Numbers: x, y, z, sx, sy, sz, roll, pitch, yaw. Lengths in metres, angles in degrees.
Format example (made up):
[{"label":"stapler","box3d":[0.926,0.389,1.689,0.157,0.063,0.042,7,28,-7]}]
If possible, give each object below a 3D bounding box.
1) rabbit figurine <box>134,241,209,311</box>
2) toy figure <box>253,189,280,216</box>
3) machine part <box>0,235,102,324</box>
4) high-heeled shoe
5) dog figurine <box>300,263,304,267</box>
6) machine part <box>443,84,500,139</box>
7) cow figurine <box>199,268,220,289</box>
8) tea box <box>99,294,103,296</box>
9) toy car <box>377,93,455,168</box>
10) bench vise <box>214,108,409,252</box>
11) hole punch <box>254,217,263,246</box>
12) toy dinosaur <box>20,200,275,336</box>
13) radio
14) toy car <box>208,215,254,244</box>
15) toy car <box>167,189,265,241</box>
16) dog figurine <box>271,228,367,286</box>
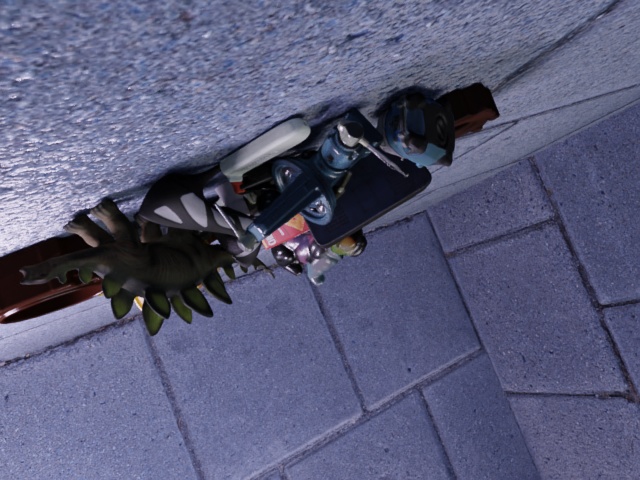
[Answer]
[{"label":"rabbit figurine","box3d":[-0.315,0.055,1.041,0.173,0.122,0.162,16,121,-20]},{"label":"toy figure","box3d":[-0.077,-0.056,0.908,0.064,0.058,0.154,-33,176,0]},{"label":"machine part","box3d":[-0.443,0.067,0.887,0.201,0.087,0.201,-21,174,-4]},{"label":"high-heeled shoe","box3d":[-0.170,-0.006,0.798,0.145,0.086,0.248,-42,142,-27]},{"label":"dog figurine","box3d":[-0.021,-0.020,1.398,0.190,0.172,0.121,-10,180,-36]},{"label":"machine part","box3d":[0.231,-0.214,0.965,0.179,0.056,0.179,-20,175,-2]},{"label":"cow figurine","box3d":[-0.290,0.041,1.209,0.085,0.127,0.194,-37,156,16]},{"label":"tea box","box3d":[-0.426,0.068,1.090,0.098,0.068,0.169,-22,177,5]},{"label":"toy car","box3d":[0.142,-0.166,0.837,0.103,0.109,0.161,-4,180,39]},{"label":"bench vise","box3d":[-0.019,-0.072,0.752,0.240,0.128,0.224,-43,-169,-22]},{"label":"hole punch","box3d":[-0.158,-0.019,1.236,0.142,0.092,0.116,-29,176,33]},{"label":"toy dinosaur","box3d":[-0.226,0.035,0.837,0.105,0.198,0.471,-21,175,33]},{"label":"radio","box3d":[0.068,-0.094,0.953,0.230,0.131,0.073,-31,176,0]},{"label":"toy car","box3d":[-0.195,-0.033,1.099,0.202,0.053,0.089,-24,-164,46]},{"label":"toy car","box3d":[-0.185,-0.046,0.973,0.202,0.056,0.073,-26,178,17]},{"label":"dog figurine","box3d":[-0.002,-0.004,1.183,0.108,0.191,0.219,-65,-176,-33]}]
